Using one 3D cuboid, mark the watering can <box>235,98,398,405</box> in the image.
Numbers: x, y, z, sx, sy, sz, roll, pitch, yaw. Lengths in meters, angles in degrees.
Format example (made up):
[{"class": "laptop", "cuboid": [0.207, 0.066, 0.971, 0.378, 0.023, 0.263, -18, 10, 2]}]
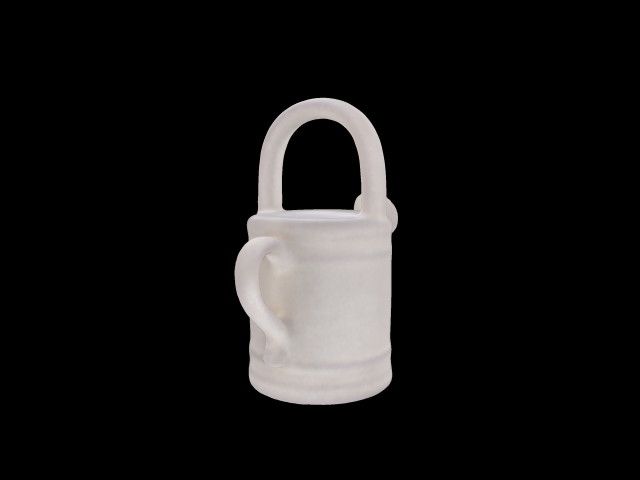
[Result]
[{"class": "watering can", "cuboid": [0.002, 0.001, 0.401, 0.100, 0.194, 0.173, 1, 7, 9]}]
